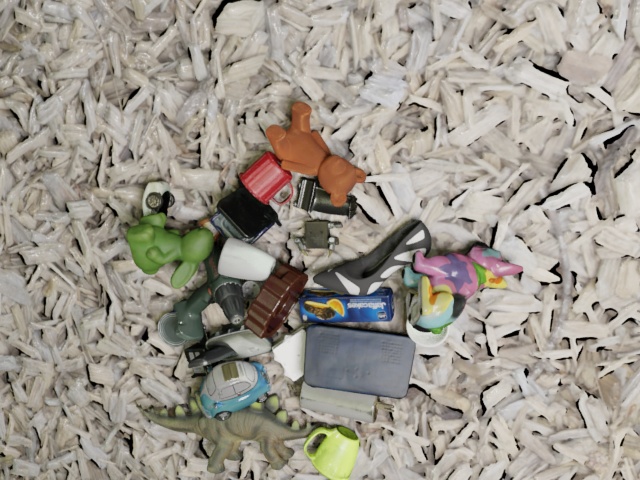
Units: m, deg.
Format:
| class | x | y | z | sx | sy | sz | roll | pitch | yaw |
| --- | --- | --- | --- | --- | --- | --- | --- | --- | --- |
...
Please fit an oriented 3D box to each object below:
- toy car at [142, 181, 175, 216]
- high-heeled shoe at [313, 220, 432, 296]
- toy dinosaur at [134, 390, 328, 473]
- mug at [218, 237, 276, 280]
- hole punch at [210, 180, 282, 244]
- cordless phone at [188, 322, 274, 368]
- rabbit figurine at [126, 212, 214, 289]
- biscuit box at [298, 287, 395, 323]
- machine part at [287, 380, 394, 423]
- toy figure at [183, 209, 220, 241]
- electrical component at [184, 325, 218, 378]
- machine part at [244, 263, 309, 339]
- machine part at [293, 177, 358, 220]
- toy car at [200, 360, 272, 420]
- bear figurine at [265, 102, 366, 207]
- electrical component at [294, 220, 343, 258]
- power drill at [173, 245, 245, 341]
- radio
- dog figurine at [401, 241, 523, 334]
| class | x | y | z | sx | sy | sz | roll | pitch | yaw |
| --- | --- | --- | --- | --- | --- | --- | --- | --- | --- |
| toy car | -0.391 | -0.040 | 1.263 | 0.056 | 0.073 | 0.201 | 16 | 101 | 10 |
| high-heeled shoe | 0.106 | 0.032 | 1.114 | 0.249 | 0.086 | 0.145 | -4 | 118 | -1 |
| toy dinosaur | -0.216 | 0.433 | 1.267 | 0.472 | 0.105 | 0.198 | -5 | 89 | 7 |
| mug | -0.149 | 0.050 | 1.128 | 0.107 | 0.109 | 0.081 | 17 | 78 | 5 |
| hole punch | -0.169 | -0.047 | 1.190 | 0.142 | 0.116 | 0.092 | 46 | 141 | 7 |
| cordless phone | -0.198 | 0.238 | 1.188 | 0.147 | 0.184 | 0.088 | -15 | 89 | 18 |
| rabbit figurine | -0.315 | 0.024 | 1.171 | 0.170 | 0.121 | 0.159 | -2 | 104 | 4 |
| biscuit box | 0.058 | 0.140 | 1.162 | 0.203 | 0.059 | 0.062 | -4 | 104 | 16 |
| machine part | 0.044 | 0.351 | 1.190 | 0.243 | 0.079 | 0.079 | 6 | 99 | 15 |
| toy figure | -0.267 | -0.012 | 1.242 | 0.154 | 0.058 | 0.064 | -38 | 127 | 16 |
| electrical component | -0.280 | 0.266 | 1.278 | 0.075 | 0.048 | 0.119 | -6 | 99 | 34 |
| machine part | -0.093 | 0.129 | 1.150 | 0.056 | 0.179 | 0.179 | 33 | 105 | 11 |
| machine part | 0.014 | -0.086 | 1.160 | 0.139 | 0.039 | 0.084 | 19 | 97 | 14 |
| toy car | -0.191 | 0.314 | 1.173 | 0.162 | 0.102 | 0.109 | -17 | 49 | -6 |
| bear figurine | -0.003 | -0.169 | 1.101 | 0.196 | 0.131 | 0.120 | 37 | 69 | 20 |
| electrical component | -0.004 | -0.004 | 1.172 | 0.102 | 0.045 | 0.078 | 6 | 101 | 15 |
| power drill | -0.248 | 0.138 | 1.196 | 0.207 | 0.086 | 0.232 | -52 | 40 | 32 |
| radio | 0.080 | 0.253 | 1.134 | 0.230 | 0.073 | 0.131 | 6 | 82 | 6 |
| dog figurine | 0.279 | 0.089 | 1.036 | 0.219 | 0.108 | 0.191 | 1 | 56 | -6 |
